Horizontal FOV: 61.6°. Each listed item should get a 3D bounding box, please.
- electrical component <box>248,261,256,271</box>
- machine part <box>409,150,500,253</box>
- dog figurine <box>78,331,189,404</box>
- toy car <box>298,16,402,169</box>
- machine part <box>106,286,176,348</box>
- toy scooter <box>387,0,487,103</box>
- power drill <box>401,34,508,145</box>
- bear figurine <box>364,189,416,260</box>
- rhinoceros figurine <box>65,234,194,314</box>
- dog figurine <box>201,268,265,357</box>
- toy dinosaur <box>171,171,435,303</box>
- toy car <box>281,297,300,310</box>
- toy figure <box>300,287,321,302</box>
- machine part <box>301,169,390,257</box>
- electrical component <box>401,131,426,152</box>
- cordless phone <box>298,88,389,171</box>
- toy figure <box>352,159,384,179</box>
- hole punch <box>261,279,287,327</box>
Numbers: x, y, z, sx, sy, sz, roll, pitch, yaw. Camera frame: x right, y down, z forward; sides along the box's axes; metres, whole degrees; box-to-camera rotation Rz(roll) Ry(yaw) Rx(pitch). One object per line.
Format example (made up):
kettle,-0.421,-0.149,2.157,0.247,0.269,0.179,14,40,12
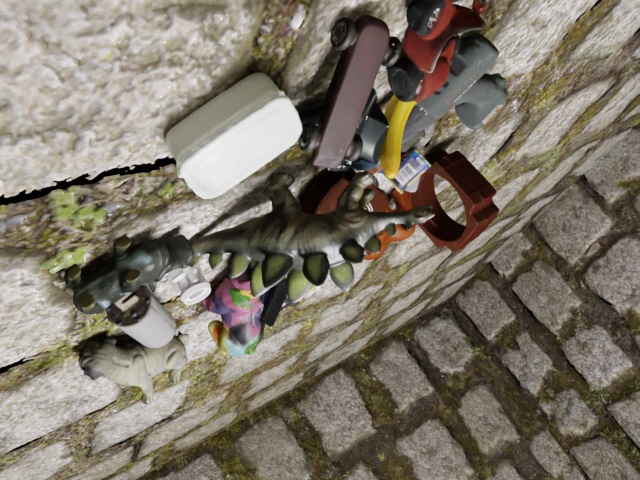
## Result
electrical component,-0.103,0.018,0.975,0.048,0.119,0.074,0,146,-31
machine part,0.297,-0.090,1.234,0.087,0.201,0.201,-28,160,-25
dog figurine,-0.357,0.218,1.054,0.172,0.121,0.190,-55,152,-21
toy car,0.034,-0.191,0.708,0.089,0.053,0.202,3,120,-34
machine part,-0.315,0.139,0.957,0.079,0.079,0.243,-31,161,-12
toy scooter,0.174,-0.284,0.774,0.135,0.075,0.183,-29,156,-20
power drill,0.237,-0.250,0.964,0.207,0.086,0.232,1,138,-48
bear figurine,0.142,-0.030,1.297,0.120,0.132,0.196,-20,174,-33
rhinoceros figurine,-0.282,0.051,0.811,0.190,0.073,0.112,-30,159,-14
dog figurine,-0.144,0.125,1.071,0.108,0.191,0.219,-11,166,-36
toy dinosaur,-0.051,-0.004,0.875,0.472,0.198,0.105,-6,153,15
toy car,-0.123,0.172,1.385,0.202,0.056,0.073,-32,167,-6
toy figure,-0.040,0.071,1.248,0.082,0.089,0.180,-26,151,-4
machine part,0.051,-0.045,1.014,0.179,0.056,0.179,-10,112,-26
electrical component,0.170,-0.197,1.045,0.094,0.021,0.063,-9,148,-53
cordless phone,0.001,-0.154,0.816,0.184,0.089,0.146,-18,159,-13
toy figure,0.093,-0.152,0.974,0.064,0.058,0.154,-36,166,20
hole punch,-0.132,0.127,1.244,0.116,0.092,0.142,-63,162,-13
